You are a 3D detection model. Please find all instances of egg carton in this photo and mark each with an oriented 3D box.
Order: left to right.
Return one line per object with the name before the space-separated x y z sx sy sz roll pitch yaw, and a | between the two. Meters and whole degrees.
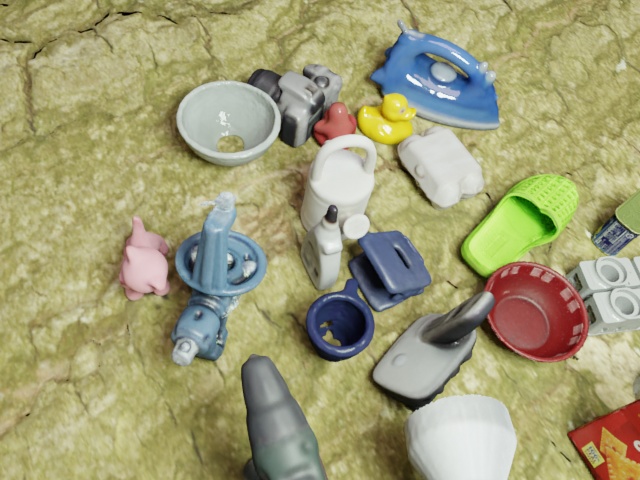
egg carton | 0.203 -0.124 0.976 0.107 0.069 0.150 -24 66 -21

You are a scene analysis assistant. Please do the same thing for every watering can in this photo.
watering can | 0.034 -0.080 0.851 0.101 0.194 0.172 -28 67 -22

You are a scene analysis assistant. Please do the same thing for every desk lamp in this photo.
desk lamp | 0.150 0.298 0.637 0.118 0.213 0.203 3 59 -7

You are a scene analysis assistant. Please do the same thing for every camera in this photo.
camera | -0.050 -0.259 0.997 0.136 0.101 0.143 31 60 10

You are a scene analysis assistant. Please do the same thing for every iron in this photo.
iron | 0.230 -0.301 1.042 0.258 0.141 0.119 24 59 5

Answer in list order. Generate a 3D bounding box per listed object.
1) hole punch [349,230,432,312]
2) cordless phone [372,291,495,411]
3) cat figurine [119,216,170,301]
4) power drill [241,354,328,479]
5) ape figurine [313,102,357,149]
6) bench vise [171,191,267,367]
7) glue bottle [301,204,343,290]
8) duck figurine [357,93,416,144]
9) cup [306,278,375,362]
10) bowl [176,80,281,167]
hole punch | 0.108 0.035 0.855 0.101 0.091 0.108 -22 65 -20
cordless phone | 0.152 0.138 0.747 0.094 0.185 0.148 38 62 14
cat figurine | -0.244 0.027 0.790 0.067 0.118 0.127 -9 62 -13
power drill | -0.039 0.260 0.632 0.076 0.208 0.229 -18 64 -18
ape figurine | 0.029 -0.199 0.979 0.078 0.092 0.076 -1 60 -9
bench vise | -0.128 0.052 0.734 0.121 0.220 0.207 2 60 -8
glue bottle | 0.007 0.003 0.811 0.037 0.173 0.078 -17 64 -17
duck figurine | 0.121 -0.224 1.012 0.104 0.086 0.077 16 59 1
cup | 0.025 0.118 0.792 0.091 0.095 0.118 17 59 1
bowl | -0.150 -0.181 0.951 0.167 0.075 0.167 4 59 -6
